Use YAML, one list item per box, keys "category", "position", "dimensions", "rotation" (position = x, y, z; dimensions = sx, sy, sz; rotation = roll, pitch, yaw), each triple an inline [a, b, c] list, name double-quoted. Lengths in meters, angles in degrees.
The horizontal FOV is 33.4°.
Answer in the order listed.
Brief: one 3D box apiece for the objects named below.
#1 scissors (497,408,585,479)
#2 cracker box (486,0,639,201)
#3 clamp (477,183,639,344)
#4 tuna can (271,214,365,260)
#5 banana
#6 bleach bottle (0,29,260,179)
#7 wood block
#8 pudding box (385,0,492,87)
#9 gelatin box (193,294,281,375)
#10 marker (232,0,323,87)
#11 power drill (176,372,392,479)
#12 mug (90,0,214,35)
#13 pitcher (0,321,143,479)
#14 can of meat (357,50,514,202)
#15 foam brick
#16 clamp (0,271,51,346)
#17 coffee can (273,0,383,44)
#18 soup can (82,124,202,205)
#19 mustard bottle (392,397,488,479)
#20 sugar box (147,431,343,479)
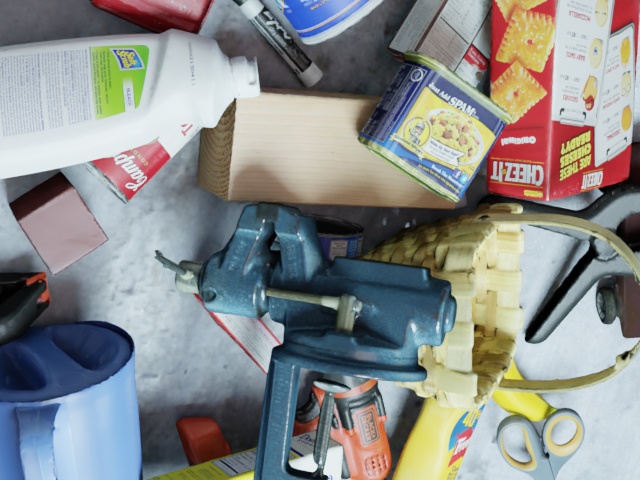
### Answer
- category: "scissors"
  position: [0.247, 0.241, 1.091]
  dimensions: [0.096, 0.016, 0.201]
  rotation: [-29, 120, 12]
- category: "cracker box"
  position: [0.219, -0.153, 0.957]
  dimensions: [0.163, 0.072, 0.214]
  rotation: [-14, 109, -48]
- category: "clamp"
  position: [0.269, 0.011, 1.031]
  dimensions: [0.210, 0.036, 0.164]
  rotation: [-14, 112, 6]
- category: "tuna can"
  position: [-0.006, 0.001, 0.921]
  dimensions: [0.086, 0.086, 0.034]
  rotation: [2, 103, -23]
- category: "banana"
  position: [0.183, 0.109, 1.047]
  dimensions: [0.069, 0.037, 0.197]
  rotation: [-30, 114, -7]
- category: "bleach bottle"
  position: [-0.169, -0.100, 0.792]
  dimensions: [0.251, 0.068, 0.102]
  rotation: [-7, 81, -1]
- category: "wood block"
  position: [0.009, -0.080, 0.907]
  dimensions: [0.205, 0.090, 0.091]
  rotation: [1, 101, -23]
- category: "pudding box"
  position: [0.121, -0.189, 0.945]
  dimensions: [0.089, 0.039, 0.113]
  rotation: [34, 86, -42]
- category: "gelatin box"
  position: [-0.071, 0.069, 0.915]
  dimensions: [0.030, 0.073, 0.089]
  rotation: [-42, 114, -8]
- category: "marker"
  position: [-0.042, -0.179, 0.902]
  dimensions: [0.020, 0.020, 0.121]
  rotation: [-47, 114, -7]
- category: "power drill"
  position: [-0.030, 0.164, 0.963]
  dimensions: [0.187, 0.057, 0.184]
  rotation: [-20, 109, -17]
- category: "mug"
  position: [-0.124, -0.215, 0.829]
  dimensions: [0.081, 0.093, 0.117]
  rotation: [20, 63, -20]
- category: "pitcher"
  position: [-0.201, 0.198, 0.845]
  dimensions: [0.149, 0.145, 0.243]
  rotation: [-30, 124, -48]
- category: "can of meat"
  position: [0.091, -0.089, 0.857]
  dimensions: [0.102, 0.057, 0.084]
  rotation: [31, 92, -26]
- category: "foam brick"
  position: [-0.206, -0.015, 0.839]
  dimensions: [0.051, 0.078, 0.053]
  rotation: [-33, 112, -11]
- category: "clamp"
  position: [-0.284, 0.070, 0.810]
  dimensions: [0.171, 0.120, 0.039]
  rotation: [-17, 135, -21]
- category: "coffee can"
  position: [-0.014, -0.243, 0.853]
  dimensions: [0.102, 0.103, 0.140]
  rotation: [-43, 114, -8]
- category: "soup can"
  position: [-0.144, -0.088, 0.854]
  dimensions: [0.102, 0.069, 0.068]
  rotation: [-46, 114, -8]
- category: "mustard bottle"
  position: [0.116, 0.183, 1.014]
  dimensions: [0.096, 0.058, 0.191]
  rotation: [16, 95, -65]
- category: "sugar box"
  position: [-0.063, 0.225, 0.889]
  dimensions: [0.175, 0.048, 0.093]
  rotation: [-9, 109, -39]
